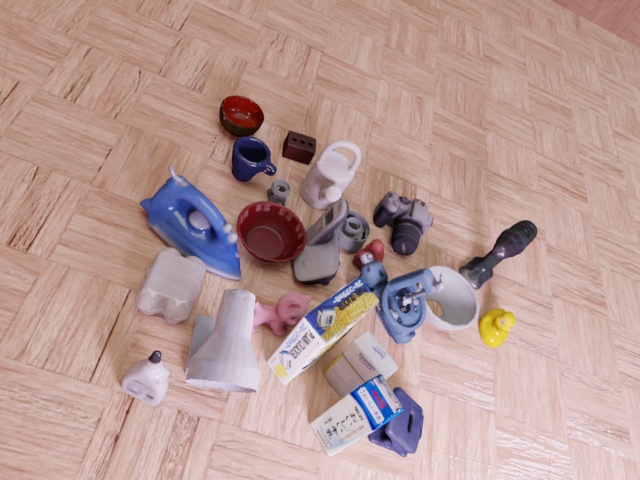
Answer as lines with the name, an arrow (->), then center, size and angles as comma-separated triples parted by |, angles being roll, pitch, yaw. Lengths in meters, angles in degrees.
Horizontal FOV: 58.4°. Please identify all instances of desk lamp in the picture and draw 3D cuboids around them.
desk lamp -> -0.171, 0.190, 1.008 | 0.118, 0.213, 0.203 | 15, 52, -17

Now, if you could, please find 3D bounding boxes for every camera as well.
camera -> 0.211, -0.040, 1.441 | 0.143, 0.100, 0.137 | 26, 50, -8

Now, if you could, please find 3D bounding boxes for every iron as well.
iron -> -0.240, -0.036, 1.180 | 0.258, 0.141, 0.119 | 41, 49, 4

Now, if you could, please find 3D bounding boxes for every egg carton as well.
egg carton -> -0.290, 0.086, 1.116 | 0.107, 0.069, 0.150 | 22, 51, -12

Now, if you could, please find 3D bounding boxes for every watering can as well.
watering can -> 0.033, -0.161, 1.373 | 0.101, 0.194, 0.172 | -1, 58, -27

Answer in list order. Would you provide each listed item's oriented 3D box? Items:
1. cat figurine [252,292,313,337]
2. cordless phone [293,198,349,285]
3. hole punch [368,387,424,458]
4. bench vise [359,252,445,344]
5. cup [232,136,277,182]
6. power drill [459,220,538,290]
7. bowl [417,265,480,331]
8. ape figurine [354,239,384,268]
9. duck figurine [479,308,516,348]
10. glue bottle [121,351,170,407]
cat figurine -> -0.081, 0.140, 1.153 | 0.128, 0.117, 0.067 | 8, 55, -22
cordless phone -> 0.011, 0.004, 1.251 | 0.094, 0.185, 0.147 | 8, 54, -22
hole punch -> 0.163, 0.361, 1.140 | 0.101, 0.091, 0.109 | 26, 50, -8
bench vise -> 0.161, 0.107, 1.232 | 0.207, 0.219, 0.122 | 39, 49, 3
cup -> -0.160, -0.175, 1.349 | 0.118, 0.095, 0.092 | 37, 49, 1
power drill -> 0.447, 0.036, 1.436 | 0.230, 0.208, 0.075 | -31, 75, -39
bowl -> 0.291, 0.149, 1.365 | 0.168, 0.074, 0.167 | 14, 53, -18
ape figurine -> 0.124, 0.031, 1.352 | 0.078, 0.092, 0.076 | -3, 59, -29
duck figurine -> 0.442, 0.203, 1.398 | 0.077, 0.086, 0.105 | 32, 49, -3
glue bottle -> -0.283, 0.223, 0.955 | 0.078, 0.173, 0.037 | 31, 49, -4
